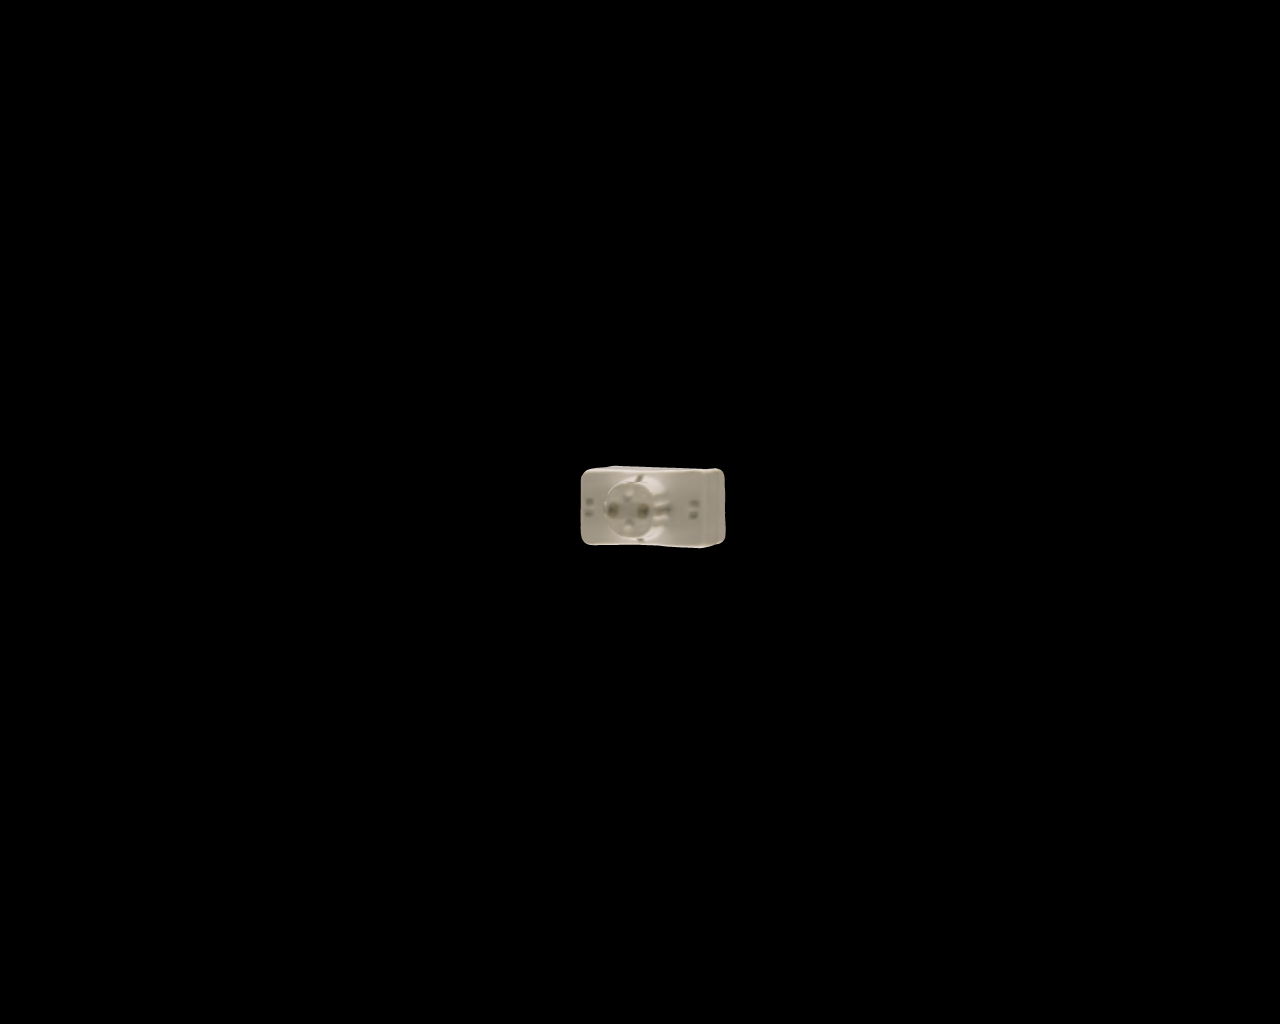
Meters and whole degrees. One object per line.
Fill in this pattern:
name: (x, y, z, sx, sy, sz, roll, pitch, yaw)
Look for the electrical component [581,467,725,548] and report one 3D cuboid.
electrical component: (0.001, -0.003, 0.650, 0.083, 0.047, 0.076, 2, 4, 24)
